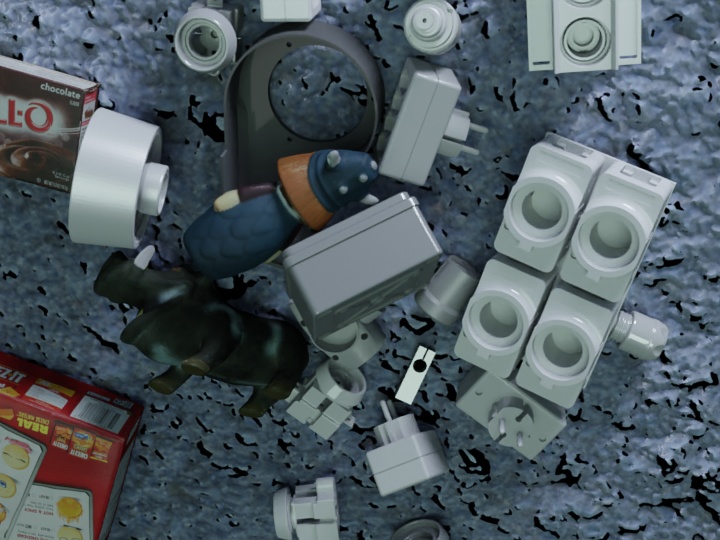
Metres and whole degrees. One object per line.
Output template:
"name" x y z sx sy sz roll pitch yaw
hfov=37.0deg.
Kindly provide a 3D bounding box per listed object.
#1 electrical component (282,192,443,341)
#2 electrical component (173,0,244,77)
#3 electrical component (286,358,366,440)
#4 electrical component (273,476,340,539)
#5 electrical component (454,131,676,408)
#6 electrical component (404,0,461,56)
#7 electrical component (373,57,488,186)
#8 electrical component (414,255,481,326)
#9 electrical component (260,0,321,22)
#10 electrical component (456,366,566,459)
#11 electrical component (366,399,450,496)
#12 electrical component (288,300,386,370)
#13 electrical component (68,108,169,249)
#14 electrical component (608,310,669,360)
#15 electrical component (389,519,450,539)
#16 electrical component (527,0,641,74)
"electrical component" 0.000 0.000 0.819 0.109 0.108 0.056 -26 78 -8
"electrical component" -0.113 -0.177 0.816 0.048 0.055 0.066 8 113 5
"electrical component" -0.027 0.107 0.929 0.066 0.048 0.055 37 120 -8
"electrical component" -0.049 0.220 0.979 0.055 0.048 0.066 -6 111 2
"electrical component" 0.155 0.002 0.836 0.105 0.060 0.186 25 115 15
"electrical component" 0.052 -0.178 0.784 0.040 0.078 0.040 1 98 10
"electrical component" 0.060 -0.109 0.826 0.076 0.047 0.083 15 114 -12
"electrical component" 0.073 0.016 0.880 0.040 0.040 0.046 35 108 -7
"electrical component" -0.071 -0.228 0.793 0.076 0.047 0.083 1 113 7
"electrical component" 0.126 0.121 0.896 0.083 0.075 0.047 36 113 -8
"electrical component" 0.035 0.148 0.930 0.047 0.066 0.076 -24 78 17
"electrical component" -0.006 0.032 0.894 0.079 0.044 0.077 -38 103 19
"electrical component" -0.184 -0.068 0.846 0.060 0.108 0.108 12 114 -4
"electrical component" 0.217 0.049 0.876 0.061 0.035 0.035 24 114 0
"electrical component" 0.059 0.264 0.976 0.078 0.058 0.057 -17 112 14
"electrical component" 0.157 -0.207 0.762 0.079 0.063 0.121 -2 112 9
